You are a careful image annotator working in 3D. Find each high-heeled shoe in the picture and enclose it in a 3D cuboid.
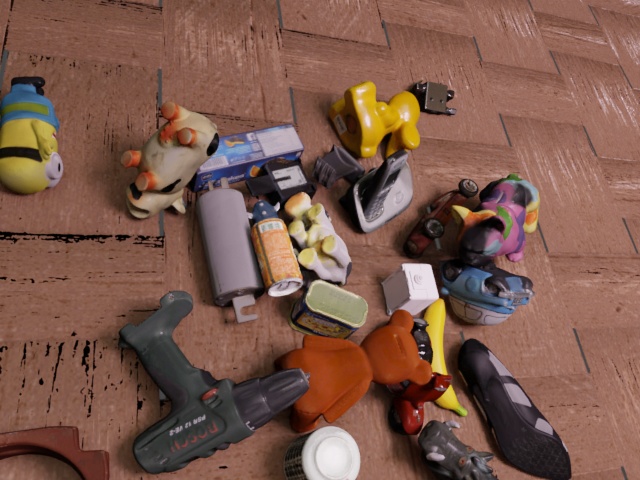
[{"bbox_3d":[0.313,0.272,0.875,0.248,0.086,0.145,47,21,-14],"label":"high-heeled shoe"}]

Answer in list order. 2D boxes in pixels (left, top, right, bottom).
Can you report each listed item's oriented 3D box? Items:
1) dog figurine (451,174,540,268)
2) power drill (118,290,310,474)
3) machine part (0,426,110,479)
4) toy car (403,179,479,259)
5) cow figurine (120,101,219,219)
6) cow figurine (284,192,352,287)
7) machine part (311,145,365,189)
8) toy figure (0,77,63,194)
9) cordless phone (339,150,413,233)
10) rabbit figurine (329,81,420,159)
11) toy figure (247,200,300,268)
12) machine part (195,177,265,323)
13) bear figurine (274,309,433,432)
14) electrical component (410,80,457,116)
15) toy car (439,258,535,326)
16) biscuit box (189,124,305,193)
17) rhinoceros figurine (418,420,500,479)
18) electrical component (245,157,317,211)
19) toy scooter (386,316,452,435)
[{"bbox_3d":[0.294,-0.040,0.908,0.109,0.219,0.191,21,89,30],"label":"dog figurine"},{"bbox_3d":[-0.153,0.168,0.692,0.232,0.086,0.207,-36,74,-1],"label":"power drill"},{"bbox_3d":[-0.332,0.314,0.576,0.201,0.087,0.201,-2,64,-20],"label":"machine part"},{"bbox_3d":[0.219,-0.044,0.979,0.053,0.089,0.202,40,56,8],"label":"toy car"},{"bbox_3d":[-0.223,-0.106,0.796,0.085,0.195,0.127,53,23,17],"label":"cow figurine"},{"bbox_3d":[0.000,-0.004,0.852,0.068,0.098,0.167,-34,43,10],"label":"cow figurine"},{"bbox_3d":[0.033,-0.131,0.966,0.084,0.039,0.139,51,32,5],"label":"machine part"},{"bbox_3d":[-0.434,-0.153,0.796,0.089,0.082,0.180,-14,75,-6],"label":"toy figure"},{"bbox_3d":[0.121,-0.107,0.919,0.146,0.184,0.089,-32,73,-31],"label":"cordless phone"},{"bbox_3d":[0.129,-0.231,1.029,0.173,0.122,0.162,-25,79,-30],"label":"rabbit figurine"},{"bbox_3d":[-0.076,0.007,0.858,0.064,0.058,0.154,-1,58,-34],"label":"toy figure"},{"bbox_3d":[-0.139,0.011,0.820,0.079,0.079,0.243,-5,66,-23],"label":"machine part"},{"bbox_3d":[0.044,0.178,0.749,0.196,0.132,0.120,-16,69,-16],"label":"bear figurine"},{"bbox_3d":[0.245,-0.310,1.164,0.102,0.045,0.078,0,92,-18],"label":"electrical component"},{"bbox_3d":[0.277,0.093,0.914,0.109,0.162,0.102,1,106,-33],"label":"toy car"},{"bbox_3d":[-0.130,-0.141,0.914,0.203,0.062,0.059,-18,71,-27],"label":"biscuit box"},{"bbox_3d":[0.208,0.336,0.756,0.190,0.112,0.073,47,59,-2],"label":"rhinoceros figurine"},{"bbox_3d":[-0.072,-0.090,0.918,0.119,0.047,0.075,-22,73,-29],"label":"electrical component"},{"bbox_3d":[0.142,0.188,0.796,0.075,0.135,0.184,8,59,-16],"label":"toy scooter"}]
